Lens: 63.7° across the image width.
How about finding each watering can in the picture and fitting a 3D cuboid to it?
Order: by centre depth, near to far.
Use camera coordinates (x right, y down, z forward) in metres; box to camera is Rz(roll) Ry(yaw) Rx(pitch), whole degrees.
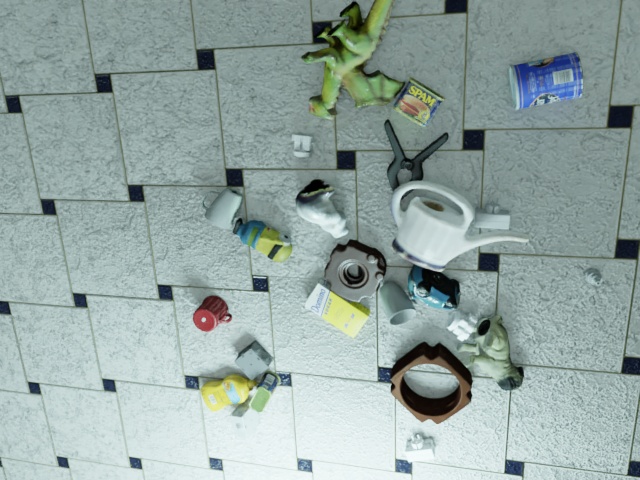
[{"bbox_3d":[0.326,-0.012,1.313,0.349,0.105,0.220,29,121,14],"label":"watering can"}]

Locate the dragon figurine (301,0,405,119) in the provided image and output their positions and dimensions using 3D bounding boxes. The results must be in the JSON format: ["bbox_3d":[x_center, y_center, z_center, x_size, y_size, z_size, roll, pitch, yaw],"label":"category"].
[{"bbox_3d":[0.114,-0.447,1.275,0.406,0.125,0.240,-32,115,23],"label":"dragon figurine"}]

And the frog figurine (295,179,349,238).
[{"bbox_3d":[0.004,-0.070,1.398,0.138,0.124,0.157,10,125,46],"label":"frog figurine"}]
